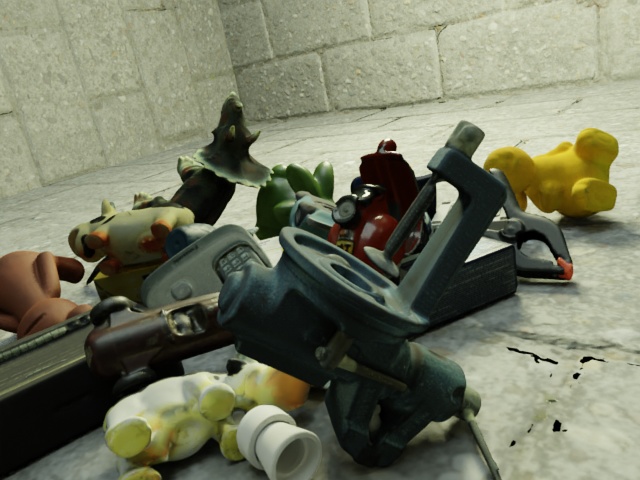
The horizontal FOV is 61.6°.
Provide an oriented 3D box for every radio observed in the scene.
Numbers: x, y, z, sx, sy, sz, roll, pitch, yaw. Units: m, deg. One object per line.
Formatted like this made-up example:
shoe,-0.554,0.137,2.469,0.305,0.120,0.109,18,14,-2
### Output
radio,-0.268,0.140,0.535,0.229,0.073,0.131,-23,22,-35

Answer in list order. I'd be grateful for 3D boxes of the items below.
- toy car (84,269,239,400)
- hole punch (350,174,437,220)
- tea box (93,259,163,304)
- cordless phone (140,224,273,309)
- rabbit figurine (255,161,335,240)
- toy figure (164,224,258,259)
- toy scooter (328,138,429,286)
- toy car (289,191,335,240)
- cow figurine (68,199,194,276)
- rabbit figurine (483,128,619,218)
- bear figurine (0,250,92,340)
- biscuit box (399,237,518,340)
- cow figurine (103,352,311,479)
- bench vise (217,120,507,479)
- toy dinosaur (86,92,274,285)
toy car,-0.117,0.080,0.514,0.202,0.053,0.089,-13,60,-26
hole punch,0.113,-0.044,0.798,0.142,0.115,0.092,-14,11,-13
tea box,-0.230,0.052,0.793,0.170,0.068,0.098,-13,19,-4
cordless phone,-0.099,0.084,0.599,0.146,0.088,0.184,-36,57,-11
rabbit figurine,-0.017,-0.055,0.901,0.121,0.158,0.170,-13,30,-39
toy figure,-0.137,0.008,0.712,0.064,0.057,0.154,7,3,30
toy scooter,0.060,-0.028,0.551,0.075,0.135,0.184,1,22,33
toy car,-0.002,-0.002,0.756,0.109,0.103,0.162,19,10,-18
cow figurine,-0.269,-0.010,0.760,0.195,0.085,0.127,-8,26,16
rabbit figurine,0.319,-0.098,0.788,0.173,0.121,0.162,7,-6,-6
bear figurine,-0.348,0.094,0.700,0.196,0.120,0.131,30,-6,28
biscuit box,0.120,0.054,0.584,0.203,0.062,0.059,-17,18,-20
cow figurine,-0.095,0.140,0.454,0.167,0.068,0.098,-18,13,-22
bench vise,0.059,0.037,0.378,0.223,0.240,0.129,30,9,-7
toy dinosaur,-0.225,-0.046,0.883,0.405,0.131,0.192,-51,24,-6
